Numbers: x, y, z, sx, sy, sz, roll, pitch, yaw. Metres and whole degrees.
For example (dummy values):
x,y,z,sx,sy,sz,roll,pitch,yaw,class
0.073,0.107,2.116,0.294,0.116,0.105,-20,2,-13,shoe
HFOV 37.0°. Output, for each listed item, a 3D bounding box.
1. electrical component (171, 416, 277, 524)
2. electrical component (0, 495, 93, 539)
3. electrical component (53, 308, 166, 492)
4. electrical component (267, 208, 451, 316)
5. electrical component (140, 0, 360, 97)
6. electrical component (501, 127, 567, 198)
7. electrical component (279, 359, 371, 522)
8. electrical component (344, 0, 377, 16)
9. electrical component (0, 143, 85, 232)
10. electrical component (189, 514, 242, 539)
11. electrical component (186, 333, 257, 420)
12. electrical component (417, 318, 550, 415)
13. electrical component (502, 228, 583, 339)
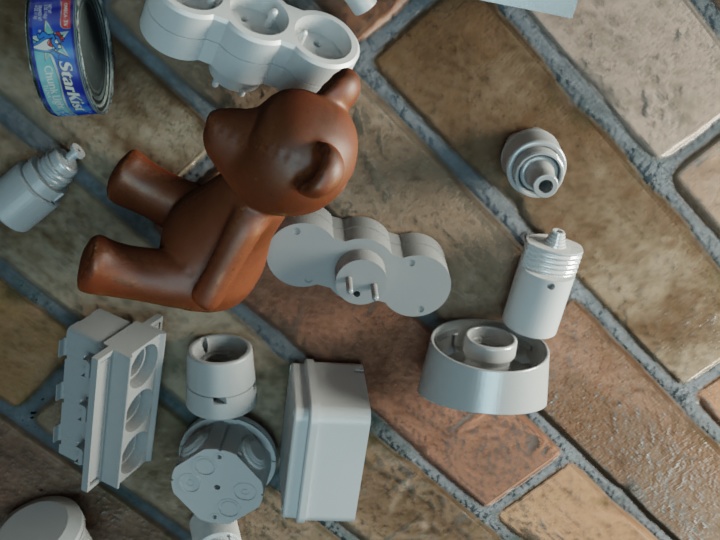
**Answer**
x,y,z,sx,sy,sz,roll,pitch,yaw,class
-0.110,0.159,0.866,0.080,0.051,0.080,3,117,5,electrical component
-0.260,0.230,0.886,0.080,0.080,0.051,-13,124,4,electrical component
-0.192,0.096,0.819,0.063,0.079,0.121,22,120,18,electrical component
0.000,0.000,0.777,0.138,0.073,0.052,15,117,-12,electrical component
-0.077,-0.142,0.707,0.138,0.052,0.073,18,140,-13,electrical component
0.124,-0.071,0.752,0.043,0.062,0.043,-2,119,-3,electrical component
-0.030,0.135,0.848,0.057,0.078,0.113,4,119,-9,electrical component
-0.013,-0.192,0.687,0.043,0.043,0.062,-31,118,13,electrical component
-0.223,-0.060,0.748,0.078,0.040,0.040,-36,115,15,electrical component
-0.118,0.233,0.900,0.040,0.078,0.040,-10,129,-12,electrical component
-0.107,0.081,0.827,0.055,0.055,0.047,0,115,-4,electrical component
0.095,0.079,0.817,0.099,0.099,0.064,3,113,-6,electrical component
0.138,0.006,0.807,0.043,0.043,0.081,8,118,-8,electrical component
